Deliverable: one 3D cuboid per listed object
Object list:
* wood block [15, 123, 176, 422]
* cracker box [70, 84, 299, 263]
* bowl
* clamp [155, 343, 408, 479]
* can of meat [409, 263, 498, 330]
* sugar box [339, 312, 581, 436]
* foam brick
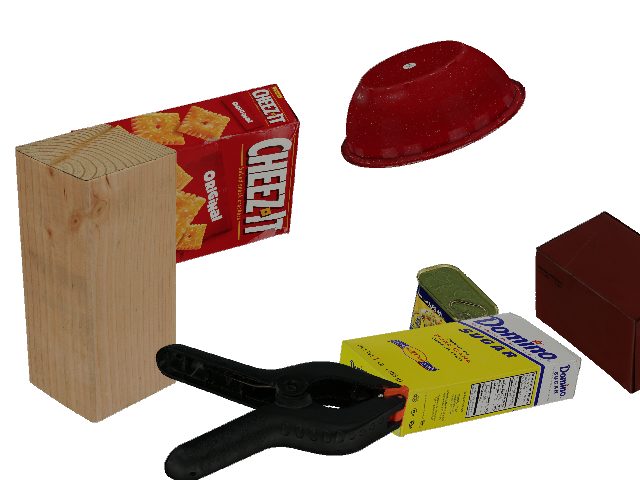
[{"bbox_3d":[-0.175,0.025,0.845,0.090,0.206,0.090,22,31,35],"label":"wood block"},{"bbox_3d":[-0.133,-0.054,1.073,0.213,0.072,0.164,-15,-38,-19],"label":"cracker box"},{"bbox_3d":[0.084,-0.122,0.886,0.162,0.055,0.162,-19,24,8],"label":"bowl"},{"bbox_3d":[-0.026,0.114,0.690,0.171,0.039,0.120,4,37,-4],"label":"clamp"},{"bbox_3d":[0.146,0.090,1.192,0.057,0.084,0.102,-14,40,-27],"label":"can of meat"},{"bbox_3d":[0.113,0.104,0.862,0.175,0.048,0.093,-9,27,-28],"label":"sugar box"},{"bbox_3d":[0.158,0.031,0.568,0.051,0.053,0.078,-25,41,-19],"label":"foam brick"}]
